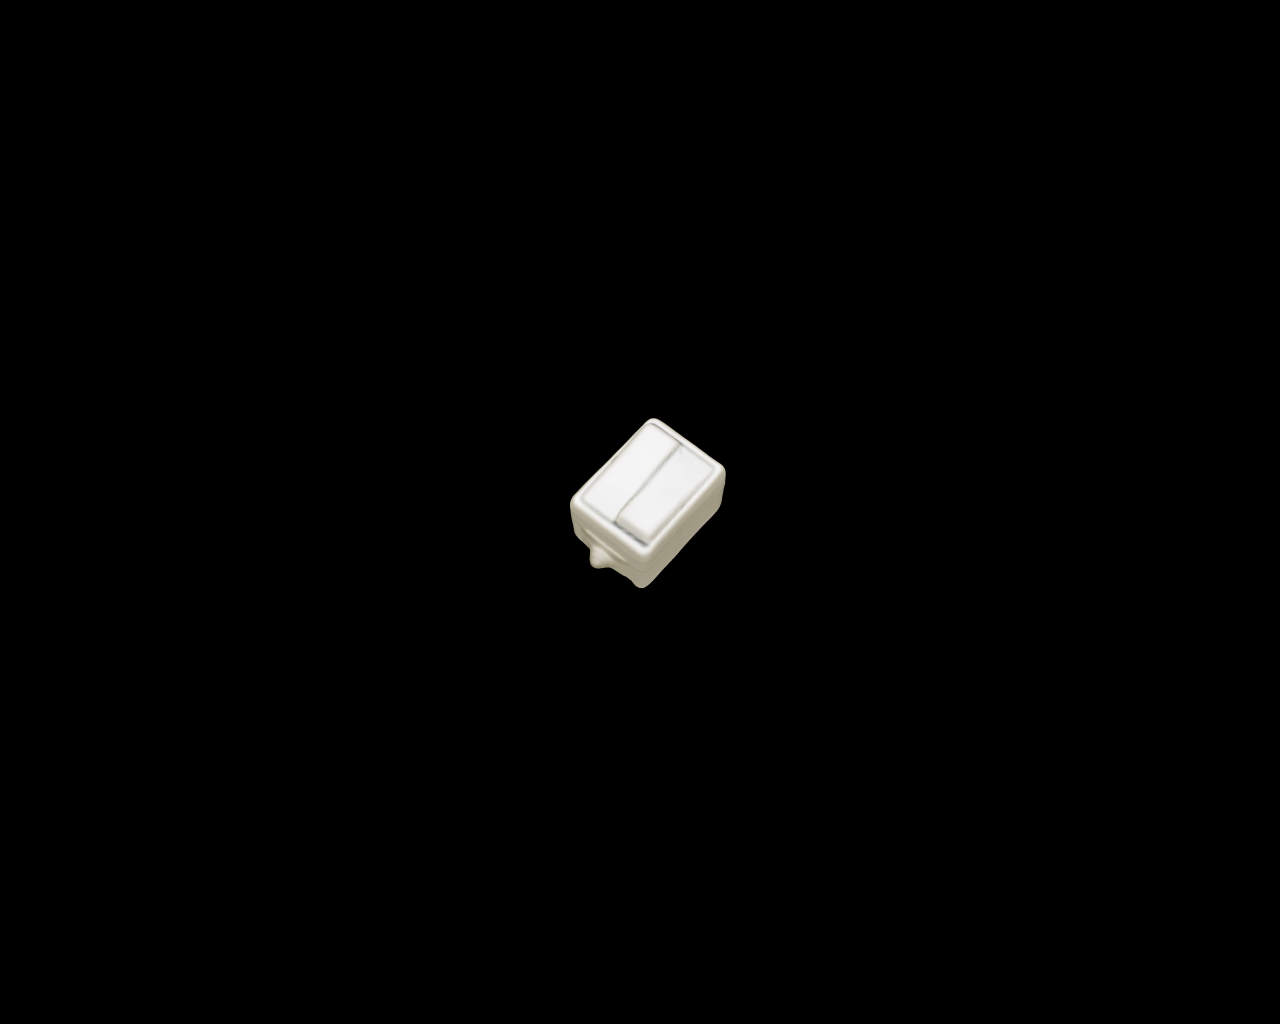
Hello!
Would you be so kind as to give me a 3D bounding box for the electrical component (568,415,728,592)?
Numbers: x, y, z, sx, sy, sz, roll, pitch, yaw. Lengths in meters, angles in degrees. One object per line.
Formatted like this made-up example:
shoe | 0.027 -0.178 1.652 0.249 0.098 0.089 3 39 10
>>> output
electrical component | 0.001 -0.003 0.650 0.062 0.096 0.061 38 -19 16
